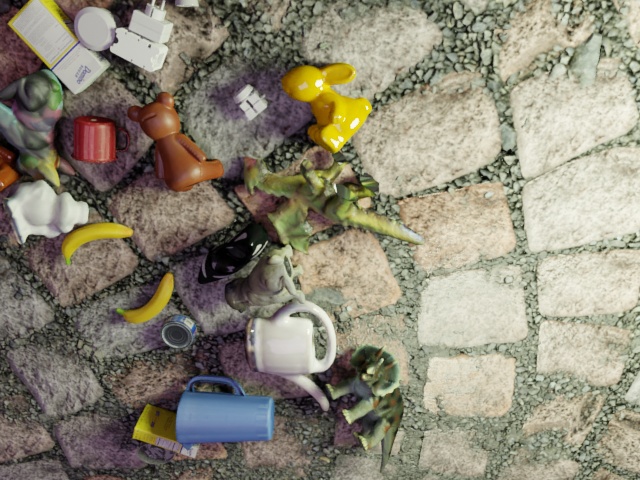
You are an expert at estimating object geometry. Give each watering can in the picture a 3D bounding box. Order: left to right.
[{"bbox_3d":[-0.072,0.294,1.266,0.224,0.106,0.341,1,117,3],"label":"watering can"}]

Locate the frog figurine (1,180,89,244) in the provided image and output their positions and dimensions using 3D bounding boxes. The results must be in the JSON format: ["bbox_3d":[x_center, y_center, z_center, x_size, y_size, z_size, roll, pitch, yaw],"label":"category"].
[{"bbox_3d":[-0.616,-0.072,1.168,0.160,0.123,0.136,-18,107,-27],"label":"frog figurine"}]

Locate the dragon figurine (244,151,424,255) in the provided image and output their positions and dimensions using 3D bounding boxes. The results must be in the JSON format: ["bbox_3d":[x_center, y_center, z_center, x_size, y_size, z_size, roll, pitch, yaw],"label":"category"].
[{"bbox_3d":[0.003,-0.057,1.127,0.408,0.125,0.238,40,128,-11],"label":"dragon figurine"}]
